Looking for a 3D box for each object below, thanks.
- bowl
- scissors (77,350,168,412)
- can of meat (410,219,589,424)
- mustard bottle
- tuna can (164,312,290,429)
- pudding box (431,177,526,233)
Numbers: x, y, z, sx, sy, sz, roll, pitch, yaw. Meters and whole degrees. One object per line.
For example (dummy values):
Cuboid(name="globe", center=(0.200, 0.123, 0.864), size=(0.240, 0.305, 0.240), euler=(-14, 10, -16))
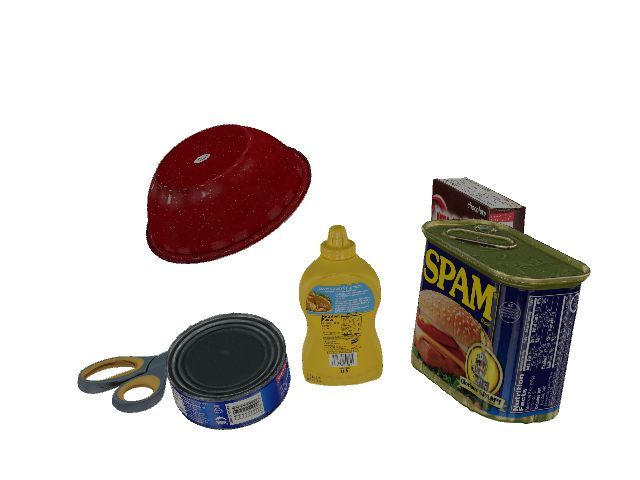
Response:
Cuboid(name="bowl", center=(-0.092, -0.053, 0.936), size=(0.162, 0.055, 0.162), euler=(-18, 36, 13))
Cuboid(name="scissors", center=(-0.146, 0.130, 1.094), size=(0.201, 0.016, 0.096), euler=(-12, 31, -28))
Cuboid(name="can of meat", center=(0.094, 0.042, 0.586), size=(0.057, 0.084, 0.102), euler=(-3, 19, -26))
Cuboid(name="mustard bottle", center=(0.023, 0.074, 1.251), size=(0.096, 0.192, 0.058), euler=(-3, 21, 0))
Cuboid(name="tuna can", center=(-0.064, 0.092, 0.753), size=(0.086, 0.034, 0.086), euler=(-6, 38, 4))
Cuboid(name="pudding box", center=(0.130, 0.001, 0.903), size=(0.039, 0.090, 0.114), euler=(-6, 17, -19))
